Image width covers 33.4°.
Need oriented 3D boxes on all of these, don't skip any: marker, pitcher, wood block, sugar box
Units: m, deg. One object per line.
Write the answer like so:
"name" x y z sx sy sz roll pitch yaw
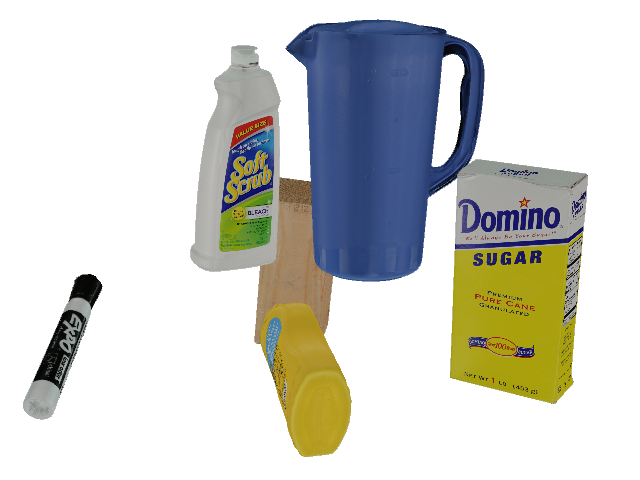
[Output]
"marker" -0.162 0.063 0.678 0.020 0.020 0.121 0 38 7
"pitcher" 0.060 -0.089 1.029 0.149 0.243 0.144 13 20 36
"wood block" -0.030 0.032 1.413 0.090 0.206 0.090 8 23 6
"sugar box" 0.151 0.031 0.827 0.093 0.176 0.048 10 24 30

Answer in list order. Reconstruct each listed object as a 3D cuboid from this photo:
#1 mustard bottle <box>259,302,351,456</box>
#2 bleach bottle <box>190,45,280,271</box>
"mustard bottle" -0.021 0.115 1.032 0.058 0.096 0.192 -5 28 -13
"bleach bottle" -0.096 -0.095 1.218 0.102 0.251 0.068 -8 22 -26
